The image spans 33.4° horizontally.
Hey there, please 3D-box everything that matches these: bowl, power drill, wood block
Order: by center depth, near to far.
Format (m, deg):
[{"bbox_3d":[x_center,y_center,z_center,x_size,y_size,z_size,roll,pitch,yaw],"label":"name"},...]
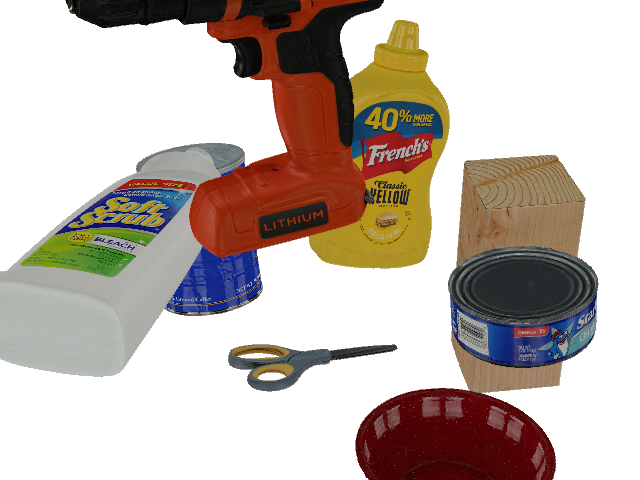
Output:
[{"bbox_3d":[-0.039,-0.084,0.579,0.184,0.188,0.057,-13,39,-18],"label":"power drill"},{"bbox_3d":[0.108,0.190,0.877,0.162,0.055,0.162,1,29,-1],"label":"bowl"},{"bbox_3d":[0.180,0.033,1.000,0.090,0.206,0.090,-4,32,-5],"label":"wood block"}]

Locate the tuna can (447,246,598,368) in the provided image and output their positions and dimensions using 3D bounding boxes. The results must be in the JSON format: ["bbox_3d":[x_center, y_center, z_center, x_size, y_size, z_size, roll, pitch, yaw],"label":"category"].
[{"bbox_3d":[0.119,0.038,0.626,0.086,0.034,0.086,-6,28,3],"label":"tuna can"}]

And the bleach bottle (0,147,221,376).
[{"bbox_3d":[-0.137,-0.003,0.765,0.102,0.068,0.250,8,31,11],"label":"bleach bottle"}]

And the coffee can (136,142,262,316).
[{"bbox_3d":[-0.115,-0.012,1.025,0.103,0.140,0.103,-6,21,2],"label":"coffee can"}]

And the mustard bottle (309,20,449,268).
[{"bbox_3d":[0.051,-0.075,0.832,0.096,0.192,0.058,2,21,-19],"label":"mustard bottle"}]

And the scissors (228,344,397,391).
[{"bbox_3d":[-0.004,0.142,1.214,0.201,0.016,0.096,1,24,-7],"label":"scissors"}]
